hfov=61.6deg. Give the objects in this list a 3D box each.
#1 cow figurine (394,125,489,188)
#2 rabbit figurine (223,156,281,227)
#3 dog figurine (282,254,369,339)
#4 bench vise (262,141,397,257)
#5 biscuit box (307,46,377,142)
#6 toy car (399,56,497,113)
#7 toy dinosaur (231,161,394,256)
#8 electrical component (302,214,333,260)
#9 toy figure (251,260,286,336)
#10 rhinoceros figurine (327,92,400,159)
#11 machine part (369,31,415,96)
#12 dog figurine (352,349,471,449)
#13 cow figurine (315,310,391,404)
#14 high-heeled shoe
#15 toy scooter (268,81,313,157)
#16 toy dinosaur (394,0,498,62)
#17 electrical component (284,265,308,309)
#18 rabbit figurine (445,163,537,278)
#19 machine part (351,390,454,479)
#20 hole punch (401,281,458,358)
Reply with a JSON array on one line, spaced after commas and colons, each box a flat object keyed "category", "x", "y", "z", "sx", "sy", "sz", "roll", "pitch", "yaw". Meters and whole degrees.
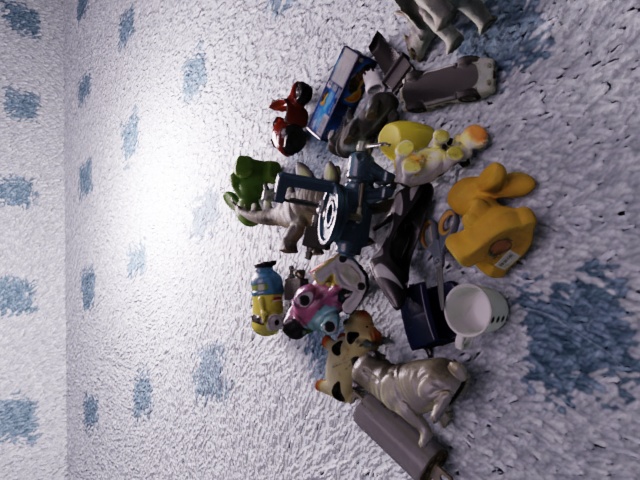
[{"category": "cow figurine", "x": 0.212, "y": -0.142, "z": 0.943, "sx": 0.098, "sy": 0.167, "sz": 0.068, "roll": 84, "pitch": 167, "yaw": -66}, {"category": "rabbit figurine", "x": -0.189, "y": -0.117, "z": 1.373, "sx": 0.159, "sy": 0.121, "sz": 0.170, "roll": -4, "pitch": 80, "yaw": 55}, {"category": "dog figurine", "x": 0.002, "y": 0.126, "z": 1.118, "sx": 0.191, "sy": 0.108, "sz": 0.219, "roll": -48, "pitch": 1, "yaw": -15}, {"category": "bench vise", "x": 0.016, "y": -0.086, "z": 0.990, "sx": 0.129, "sy": 0.241, "sz": 0.223, "roll": -131, "pitch": 52, "yaw": -71}, {"category": "biscuit box", "x": 0.046, "y": -0.313, "z": 1.179, "sx": 0.059, "sy": 0.063, "sz": 0.202, "roll": 46, "pitch": 119, "yaw": 40}, {"category": "toy car", "x": 0.227, "y": -0.280, "z": 0.981, "sx": 0.202, "sy": 0.056, "sz": 0.073, "roll": 1, "pitch": 92, "yaw": 49}, {"category": "toy dinosaur", "x": -0.026, "y": -0.065, "z": 1.178, "sx": 0.472, "sy": 0.105, "sz": 0.198, "roll": -7, "pitch": 76, "yaw": 32}, {"category": "electrical component", "x": -0.002, "y": -0.003, "z": 1.072, "sx": 0.063, "sy": 0.021, "sz": 0.094, "roll": 12, "pitch": 86, "yaw": 33}, {"category": "toy figure", "x": -0.129, "y": 0.142, "z": 1.307, "sx": 0.089, "sy": 0.082, "sz": 0.180, "roll": -23, "pitch": 73, "yaw": 57}, {"category": "rhinoceros figurine", "x": 0.082, "y": -0.230, "z": 1.103, "sx": 0.190, "sy": 0.073, "sz": 0.112, "roll": -39, "pitch": 38, "yaw": 44}, {"category": "machine part", "x": 0.142, "y": -0.363, "z": 1.094, "sx": 0.084, "sy": 0.039, "sz": 0.139, "roll": -56, "pitch": 48, "yaw": 44}, {"category": "dog figurine", "x": 0.147, "y": 0.230, "z": 0.924, "sx": 0.191, "sy": 0.121, "sz": 0.172, "roll": 36, "pitch": 112, "yaw": 29}, {"category": "cow figurine", "x": 0.065, "y": 0.233, "z": 1.074, "sx": 0.127, "sy": 0.085, "sz": 0.194, "roll": 20, "pitch": 104, "yaw": 45}, {"category": "high-heeled shoe", "x": 0.163, "y": 0.004, "z": 0.951, "sx": 0.145, "sy": 0.086, "sz": 0.249, "roll": -35, "pitch": 38, "yaw": 23}, {"category": "toy scooter", "x": -0.084, "y": -0.295, "z": 1.313, "sx": 0.135, "sy": 0.075, "sz": 0.183, "roll": 14, "pitch": 93, "yaw": 48}, {"category": "toy dinosaur", "x": 0.183, "y": -0.424, "z": 0.871, "sx": 0.131, "sy": 0.404, "sz": 0.192, "roll": -41, "pitch": 74, "yaw": 7}, {"category": "electrical component", "x": -0.059, "y": 0.112, "z": 1.256, "sx": 0.078, "sy": 0.045, "sz": 0.102, "roll": 3, "pitch": 87, "yaw": 47}, {"category": "rabbit figurine", "x": 0.263, "y": -0.050, "z": 0.872, "sx": 0.162, "sy": 0.122, "sz": 0.173, "roll": -62, "pitch": 27, "yaw": 30}, {"category": "machine part", "x": 0.142, "y": 0.352, "z": 0.971, "sx": 0.243, "sy": 0.079, "sz": 0.079, "roll": 36, "pitch": 112, "yaw": 40}, {"category": "hole punch", "x": 0.186, "y": 0.135, "z": 0.953, "sx": 0.116, "sy": 0.092, "sz": 0.142, "roll": -30, "pitch": 67, "yaw": 46}]
